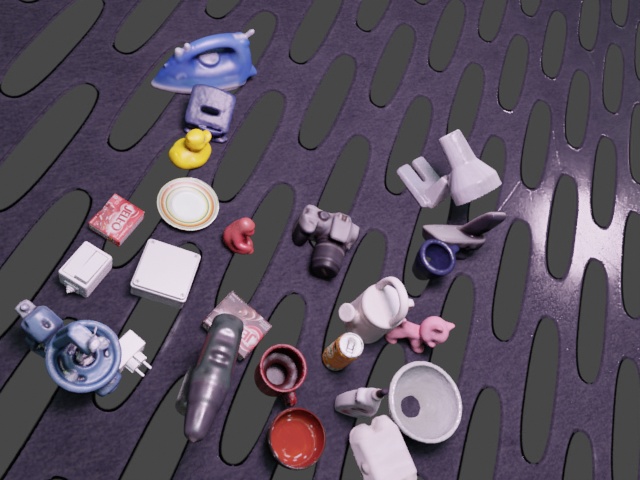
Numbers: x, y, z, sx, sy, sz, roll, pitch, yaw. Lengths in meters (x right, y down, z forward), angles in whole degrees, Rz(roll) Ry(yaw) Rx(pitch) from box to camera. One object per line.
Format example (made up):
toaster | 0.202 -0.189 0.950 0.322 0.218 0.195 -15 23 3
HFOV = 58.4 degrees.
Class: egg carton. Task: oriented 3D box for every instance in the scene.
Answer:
egg carton | 0.122 0.429 1.125 0.107 0.069 0.150 -16 71 -27

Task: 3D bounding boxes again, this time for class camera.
camera | 0.012 0.005 1.278 0.143 0.100 0.137 21 59 -11

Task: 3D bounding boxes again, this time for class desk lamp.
desk lamp | 0.319 -0.161 1.415 0.118 0.213 0.203 -30 78 -31

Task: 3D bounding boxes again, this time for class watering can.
watering can | 0.122 0.146 1.195 0.173 0.194 0.101 -30 78 -31

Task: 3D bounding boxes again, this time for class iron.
iron | -0.272 -0.434 1.364 0.259 0.141 0.118 -22 74 -29

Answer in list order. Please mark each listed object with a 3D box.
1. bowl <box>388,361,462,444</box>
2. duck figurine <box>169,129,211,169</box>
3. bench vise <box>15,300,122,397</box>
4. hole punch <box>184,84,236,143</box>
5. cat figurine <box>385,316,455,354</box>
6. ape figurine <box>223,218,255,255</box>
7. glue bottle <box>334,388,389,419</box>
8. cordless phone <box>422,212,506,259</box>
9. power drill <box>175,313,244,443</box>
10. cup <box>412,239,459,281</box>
bowl | 0.207 0.344 1.199 0.168 0.074 0.167 9 62 -17
duck figurine | -0.286 -0.211 1.278 0.105 0.086 0.077 -34 80 -31
bench vise | -0.426 0.175 0.950 0.207 0.219 0.121 23 58 -9
hole punch | -0.254 -0.294 1.330 0.109 0.091 0.101 14 61 -15
cat figurine | 0.224 0.197 1.254 0.128 0.117 0.067 19 59 -11
ape figurine | -0.165 -0.016 1.224 0.076 0.092 0.078 22 59 -10
glue bottle | 0.091 0.311 1.112 0.078 0.173 0.037 16 60 -13
cordless phone | 0.345 -0.029 1.376 0.148 0.185 0.094 -3 66 -22
power drill | -0.198 0.252 1.007 0.076 0.208 0.229 20 59 -11
cup | 0.269 0.051 1.359 0.118 0.095 0.091 -24 75 -29
